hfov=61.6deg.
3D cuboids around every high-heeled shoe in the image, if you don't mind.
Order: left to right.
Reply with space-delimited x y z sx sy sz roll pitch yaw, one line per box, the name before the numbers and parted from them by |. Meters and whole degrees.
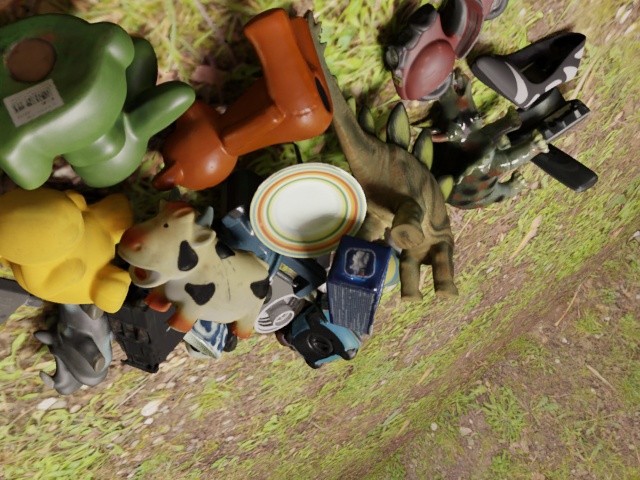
high-heeled shoe | 0.320 -0.273 0.796 0.248 0.086 0.145 3 126 -53

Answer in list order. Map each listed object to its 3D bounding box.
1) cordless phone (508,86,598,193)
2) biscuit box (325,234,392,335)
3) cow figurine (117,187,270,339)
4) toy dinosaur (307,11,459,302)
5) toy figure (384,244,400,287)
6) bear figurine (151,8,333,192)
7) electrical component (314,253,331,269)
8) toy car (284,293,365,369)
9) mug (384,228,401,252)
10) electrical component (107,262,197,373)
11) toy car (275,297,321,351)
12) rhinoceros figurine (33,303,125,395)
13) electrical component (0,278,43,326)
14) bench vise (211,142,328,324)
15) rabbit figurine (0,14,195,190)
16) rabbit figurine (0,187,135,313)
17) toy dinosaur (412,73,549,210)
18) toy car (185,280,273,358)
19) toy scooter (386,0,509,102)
cordless phone | 0.435 -0.172 0.945 0.146 0.184 0.088 -33 145 -8
biscuit box | 0.047 0.063 0.672 0.202 0.063 0.059 85 23 -68
cow figurine | -0.123 0.028 0.562 0.194 0.086 0.127 27 91 -55
toy dinosaur | 0.096 -0.063 0.692 0.105 0.198 0.470 -9 143 28
toy figure | 0.108 0.049 0.994 0.180 0.089 0.082 14 116 -51
bear figurine | -0.090 -0.132 0.546 0.196 0.131 0.120 -16 -167 19
electrical component | -0.002 -0.003 0.850 0.075 0.048 0.119 -27 148 -17
toy car | 0.016 0.154 0.948 0.161 0.109 0.103 -39 -174 47
mug | 0.176 -0.028 0.953 0.081 0.110 0.107 8 119 -28
electrical component | -0.194 0.072 0.638 0.115 0.058 0.134 -62 161 -50
toy car | 0.002 0.134 1.035 0.202 0.053 0.089 -34 129 -9
rhinoceros figurine | -0.290 0.111 0.646 0.073 0.112 0.190 -53 162 -61
electrical component | -0.363 0.072 0.598 0.063 0.021 0.094 -43 150 10
bench vise | -0.062 0.013 0.717 0.223 0.129 0.240 -37 133 14
rabbit figurine | -0.199 -0.113 0.465 0.159 0.121 0.170 -39 168 -11
rabbit figurine | -0.254 -0.009 0.494 0.162 0.122 0.173 13 167 -12
toy dinosaur | 0.260 -0.115 0.918 0.192 0.131 0.404 -24 156 4
toy car | -0.146 0.115 0.853 0.073 0.056 0.201 11 124 -44
toy scooter | 0.138 -0.255 0.631 0.184 0.075 0.135 -51 148 15
